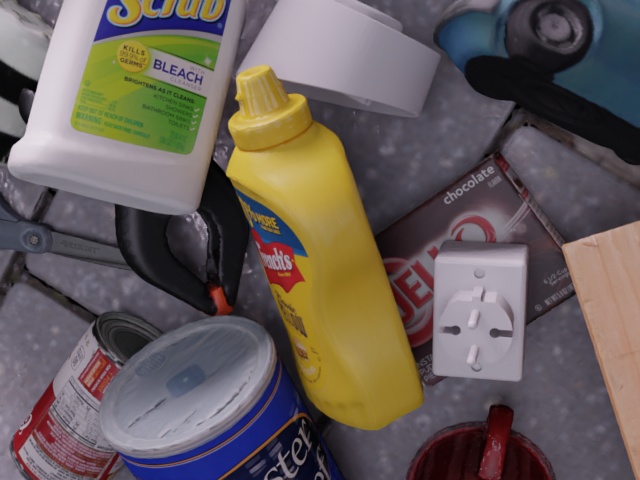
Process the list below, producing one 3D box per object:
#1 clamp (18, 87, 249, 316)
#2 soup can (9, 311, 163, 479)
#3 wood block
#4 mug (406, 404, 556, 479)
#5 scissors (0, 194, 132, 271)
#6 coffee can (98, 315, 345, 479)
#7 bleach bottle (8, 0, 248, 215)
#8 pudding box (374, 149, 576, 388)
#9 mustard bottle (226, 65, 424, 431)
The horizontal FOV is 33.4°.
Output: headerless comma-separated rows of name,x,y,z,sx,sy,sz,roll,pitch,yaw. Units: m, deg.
clamp,-0.082,-0.039,0.623,0.120,0.039,0.171,-32,108,-11
soup can,-0.136,0.103,0.658,0.068,0.068,0.102,37,106,2
wood block,0.201,0.087,0.534,0.091,0.090,0.206,-19,83,23
mug,0.093,0.152,0.612,0.093,0.081,0.117,15,104,9
scissors,-0.186,-0.020,0.670,0.202,0.016,0.096,-3,101,12
coffee can,-0.046,0.128,0.601,0.103,0.102,0.140,-17,121,15
bleach bottle,-0.087,-0.145,0.567,0.102,0.068,0.251,14,84,-24
pudding box,0.080,0.016,0.608,0.114,0.039,0.090,-36,93,17
mustard bottle,-0.004,0.001,0.554,0.058,0.096,0.191,-25,115,-15
